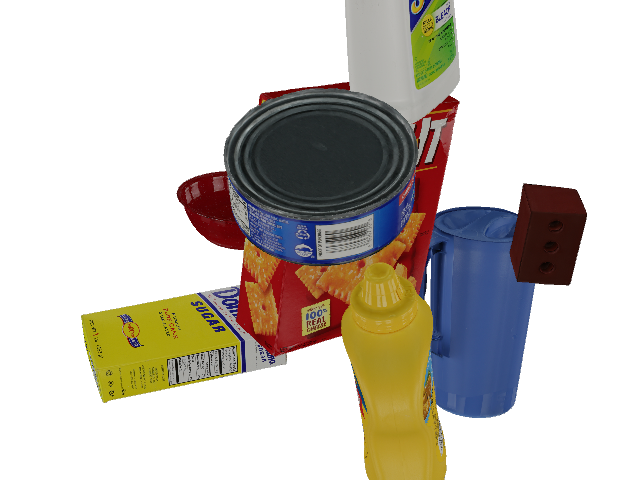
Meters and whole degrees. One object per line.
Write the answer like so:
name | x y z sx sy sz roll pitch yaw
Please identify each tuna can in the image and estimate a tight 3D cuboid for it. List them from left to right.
tuna can | 0.001 -0.029 0.481 0.086 0.086 0.034 0 -44 3

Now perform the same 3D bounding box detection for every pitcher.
pitcher | 0.184 0.089 1.292 0.149 0.243 0.145 7 19 13

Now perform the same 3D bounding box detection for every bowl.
bowl | -0.098 -0.032 1.319 0.162 0.055 0.162 5 25 -2

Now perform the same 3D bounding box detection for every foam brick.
foam brick | 0.210 -0.006 0.990 0.053 0.078 0.051 4 30 -1

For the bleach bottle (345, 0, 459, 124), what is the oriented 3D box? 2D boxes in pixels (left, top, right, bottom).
bleach bottle | 0.053 -0.217 0.778 0.068 0.251 0.102 15 39 32

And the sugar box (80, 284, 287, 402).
sugar box | -0.128 0.092 1.000 0.176 0.048 0.093 -13 34 -15

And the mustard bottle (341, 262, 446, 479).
mustard bottle | 0.048 0.089 0.698 0.058 0.191 0.096 -4 42 7

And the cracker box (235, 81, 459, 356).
cracker box | 0.022 -0.022 0.903 0.163 0.214 0.072 -13 35 -35
